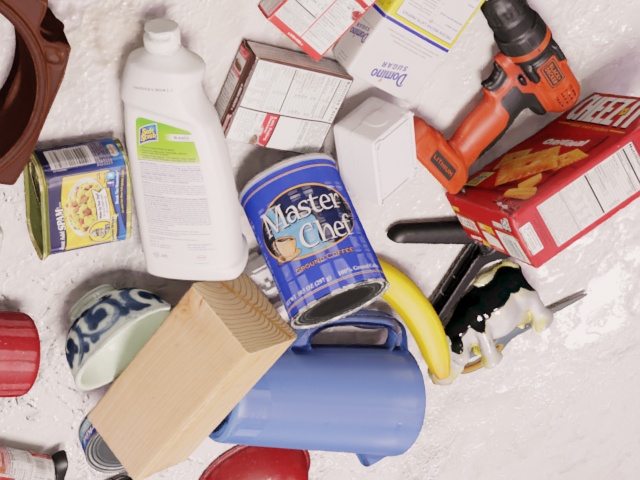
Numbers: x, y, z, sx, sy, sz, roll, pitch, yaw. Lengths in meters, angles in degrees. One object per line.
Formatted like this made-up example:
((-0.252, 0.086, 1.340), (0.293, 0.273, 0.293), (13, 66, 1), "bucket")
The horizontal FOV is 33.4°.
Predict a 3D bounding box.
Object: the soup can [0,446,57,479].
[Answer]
((-0.335, 0.249, 1.113), (0.102, 0.069, 0.068), (23, 112, -41), "soup can")

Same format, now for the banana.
((0.089, 0.077, 1.205), (0.197, 0.037, 0.069), (40, 79, -18), "banana")

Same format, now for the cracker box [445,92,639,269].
((0.259, -0.071, 1.122), (0.213, 0.164, 0.072), (-35, 108, -7), "cracker box")

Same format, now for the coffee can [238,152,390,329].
((-0.007, 0.001, 1.030), (0.102, 0.140, 0.103), (-21, 163, -7), "coffee can")

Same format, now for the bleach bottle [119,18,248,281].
((-0.122, -0.079, 0.961), (0.102, 0.068, 0.251), (2, 128, 4), "bleach bottle")

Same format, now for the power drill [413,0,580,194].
((0.164, -0.149, 1.090), (0.188, 0.057, 0.184), (-41, 132, 7), "power drill")

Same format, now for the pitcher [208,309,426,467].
((-0.009, 0.167, 1.206), (0.242, 0.149, 0.145), (8, 147, -31), "pitcher")

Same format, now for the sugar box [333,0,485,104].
((0.097, -0.222, 1.000), (0.093, 0.048, 0.176), (20, 117, -40), "sugar box")

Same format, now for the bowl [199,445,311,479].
((-0.075, 0.321, 1.334), (0.162, 0.055, 0.162), (-16, 131, -19), "bowl")

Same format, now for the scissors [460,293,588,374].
((0.253, 0.102, 1.376), (0.201, 0.016, 0.096), (-35, 135, -1), "scissors")

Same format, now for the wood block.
((-0.131, 0.138, 1.076), (0.206, 0.091, 0.090), (-50, 161, 26), "wood block")

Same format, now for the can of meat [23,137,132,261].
((-0.216, -0.039, 0.957), (0.083, 0.057, 0.102), (-12, 131, -25), "can of meat")

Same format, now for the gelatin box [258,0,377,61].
((0.001, -0.216, 0.957), (0.089, 0.030, 0.073), (-44, 135, 13), "gelatin box")

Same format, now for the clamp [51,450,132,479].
((-0.294, 0.310, 1.209), (0.120, 0.039, 0.172), (29, 111, -37), "clamp")

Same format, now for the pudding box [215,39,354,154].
((-0.035, -0.131, 1.001), (0.113, 0.039, 0.090), (6, 121, -36), "pudding box")

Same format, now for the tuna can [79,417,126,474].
((-0.221, 0.216, 1.177), (0.086, 0.034, 0.086), (-16, 132, -19), "tuna can")

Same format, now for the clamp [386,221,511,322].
((0.179, -0.006, 1.230), (0.210, 0.036, 0.164), (-36, 133, 0), "clamp")

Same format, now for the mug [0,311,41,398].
((-0.318, 0.117, 0.999), (0.081, 0.093, 0.117), (5, 112, -40), "mug")
